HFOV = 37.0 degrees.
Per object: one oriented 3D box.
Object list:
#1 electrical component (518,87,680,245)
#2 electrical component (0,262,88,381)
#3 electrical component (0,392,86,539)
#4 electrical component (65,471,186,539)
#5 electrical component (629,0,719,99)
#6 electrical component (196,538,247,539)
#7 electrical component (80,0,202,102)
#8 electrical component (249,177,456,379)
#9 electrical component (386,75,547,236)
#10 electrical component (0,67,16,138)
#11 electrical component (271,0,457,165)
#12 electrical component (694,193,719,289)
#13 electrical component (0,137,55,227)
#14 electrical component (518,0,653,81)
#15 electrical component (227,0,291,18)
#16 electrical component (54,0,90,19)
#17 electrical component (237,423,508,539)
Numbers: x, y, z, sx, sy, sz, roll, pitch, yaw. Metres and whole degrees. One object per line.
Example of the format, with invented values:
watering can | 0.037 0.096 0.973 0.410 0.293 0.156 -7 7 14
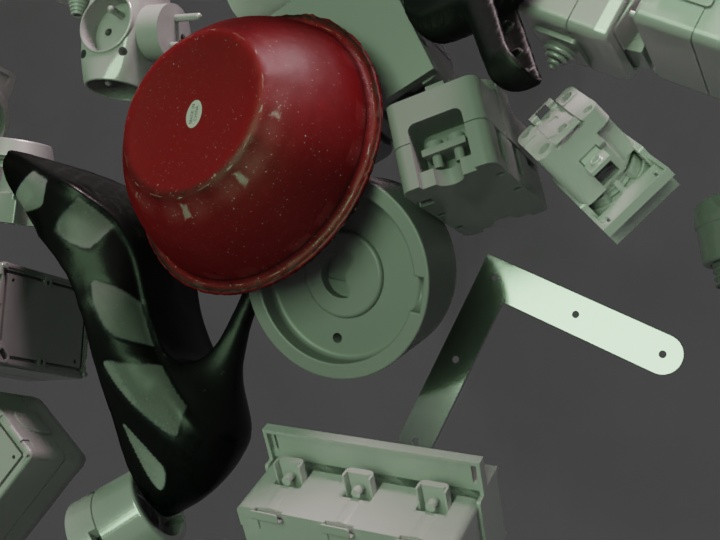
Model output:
electrical component | 0.115 -0.054 0.531 0.042 0.064 0.081 -45 21 10
electrical component | -0.221 0.033 0.668 0.061 0.096 0.061 -5 76 27
electrical component | -0.226 0.131 0.667 0.062 0.061 0.096 42 98 28
electrical component | -0.134 0.147 0.622 0.047 0.055 0.055 -34 65 11
electrical component | 0.173 -0.124 0.507 0.061 0.096 0.061 27 91 26
electrical component | -0.054 0.187 0.569 0.095 0.059 0.053 33 93 29
electrical component | -0.138 -0.154 0.700 0.079 0.044 0.077 2 79 26
electrical component | 0.000 0.000 0.581 0.108 0.060 0.108 4 99 27
electrical component | 0.056 -0.060 0.555 0.050 0.089 0.055 -18 70 22
electrical component | -0.318 -0.069 0.735 0.060 0.105 0.186 18 86 29
electrical component | -0.025 -0.098 0.621 0.150 0.062 0.089 -31 66 17
electrical component | 0.180 -0.005 0.511 0.035 0.035 0.061 -12 75 24
electrical component | -0.233 -0.059 0.726 0.066 0.048 0.055 7 89 28
electrical component | 0.129 -0.143 0.554 0.061 0.062 0.096 29 92 29
electrical component | -0.035 -0.192 0.654 0.077 0.044 0.079 -12 48 41
electrical component | -0.189 -0.212 0.740 0.043 0.043 0.081 -1 78 26
electrical component | 0.005 0.127 0.544 0.121 0.063 0.078 4 121 27
